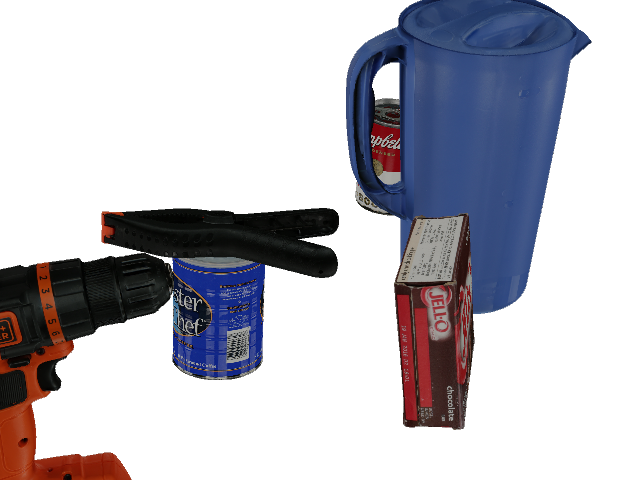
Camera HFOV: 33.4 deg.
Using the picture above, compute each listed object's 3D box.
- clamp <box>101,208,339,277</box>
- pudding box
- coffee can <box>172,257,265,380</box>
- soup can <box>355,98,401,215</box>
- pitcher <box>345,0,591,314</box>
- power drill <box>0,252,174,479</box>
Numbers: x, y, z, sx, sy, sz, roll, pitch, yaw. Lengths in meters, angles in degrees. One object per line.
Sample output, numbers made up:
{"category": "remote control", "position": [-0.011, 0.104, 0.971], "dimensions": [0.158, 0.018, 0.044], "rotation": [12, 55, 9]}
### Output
{"category": "clamp", "position": [-0.080, -0.003, 0.897], "dimensions": [0.210, 0.036, 0.164], "rotation": [2, 13, -6]}
{"category": "pudding box", "position": [0.069, 0.044, 0.625], "dimensions": [0.039, 0.090, 0.113], "rotation": [-1, 21, 10]}
{"category": "coffee can", "position": [-0.112, 0.067, 1.173], "dimensions": [0.103, 0.140, 0.103], "rotation": [2, 22, -1]}
{"category": "soup can", "position": [0.073, -0.086, 1.092], "dimensions": [0.068, 0.102, 0.068], "rotation": [4, 30, -2]}
{"category": "pitcher", "position": [0.112, -0.065, 0.850], "dimensions": [0.149, 0.243, 0.144], "rotation": [18, 36, 26]}
{"category": "power drill", "position": [-0.176, 0.102, 0.705], "dimensions": [0.184, 0.188, 0.057], "rotation": [-11, 25, -7]}
